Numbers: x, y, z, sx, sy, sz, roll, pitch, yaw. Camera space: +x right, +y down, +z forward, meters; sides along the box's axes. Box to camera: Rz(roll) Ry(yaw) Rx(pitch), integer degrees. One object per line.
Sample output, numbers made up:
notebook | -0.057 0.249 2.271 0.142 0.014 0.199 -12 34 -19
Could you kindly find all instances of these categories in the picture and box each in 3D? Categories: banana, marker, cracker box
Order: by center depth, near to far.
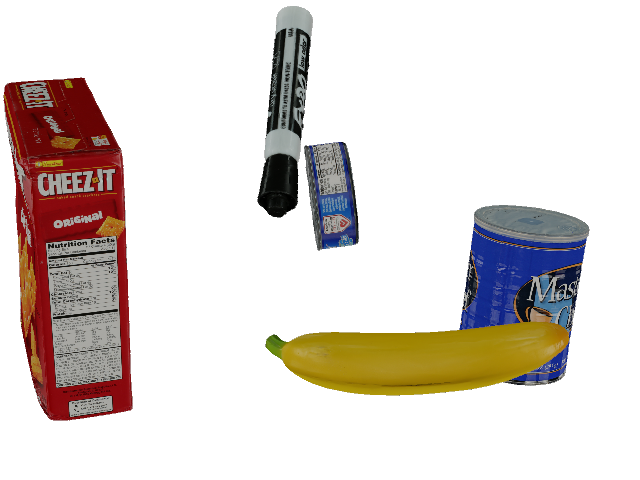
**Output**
marker | -0.017 -0.064 0.524 0.020 0.121 0.020 3 -31 1
banana | 0.062 0.070 0.670 0.198 0.037 0.069 0 25 2
cracker box | -0.194 0.004 0.812 0.072 0.214 0.164 -7 28 -19

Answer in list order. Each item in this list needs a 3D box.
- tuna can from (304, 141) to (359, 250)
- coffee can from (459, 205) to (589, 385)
tuna can | 0.009 -0.036 0.862 0.033 0.086 0.086 -7 0 -2
coffee can | 0.183 0.048 0.977 0.103 0.140 0.103 5 16 -2
